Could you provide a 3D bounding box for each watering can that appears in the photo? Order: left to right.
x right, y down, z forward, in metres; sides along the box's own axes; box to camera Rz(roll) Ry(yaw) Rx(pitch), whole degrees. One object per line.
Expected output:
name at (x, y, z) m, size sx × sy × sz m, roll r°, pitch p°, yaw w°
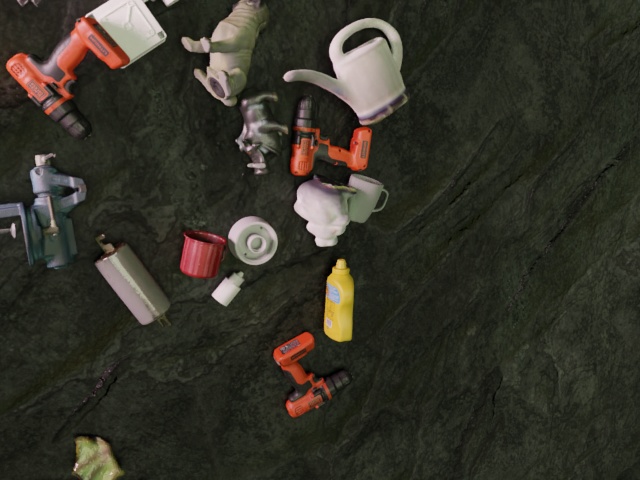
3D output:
watering can at (0.082, -0.359, 1.160) m, size 0.353 × 0.104 × 0.221 m, roll -40°, pitch 112°, yaw -28°

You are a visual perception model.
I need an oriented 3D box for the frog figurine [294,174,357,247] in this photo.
frog figurine at (0.004, -0.060, 1.193) m, size 0.137 × 0.124 × 0.158 m, roll 18°, pitch 104°, yaw 8°

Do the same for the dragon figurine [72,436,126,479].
dragon figurine at (-0.540, 0.534, 1.091) m, size 0.406 × 0.122 × 0.246 m, roll 37°, pitch 67°, yaw -26°
